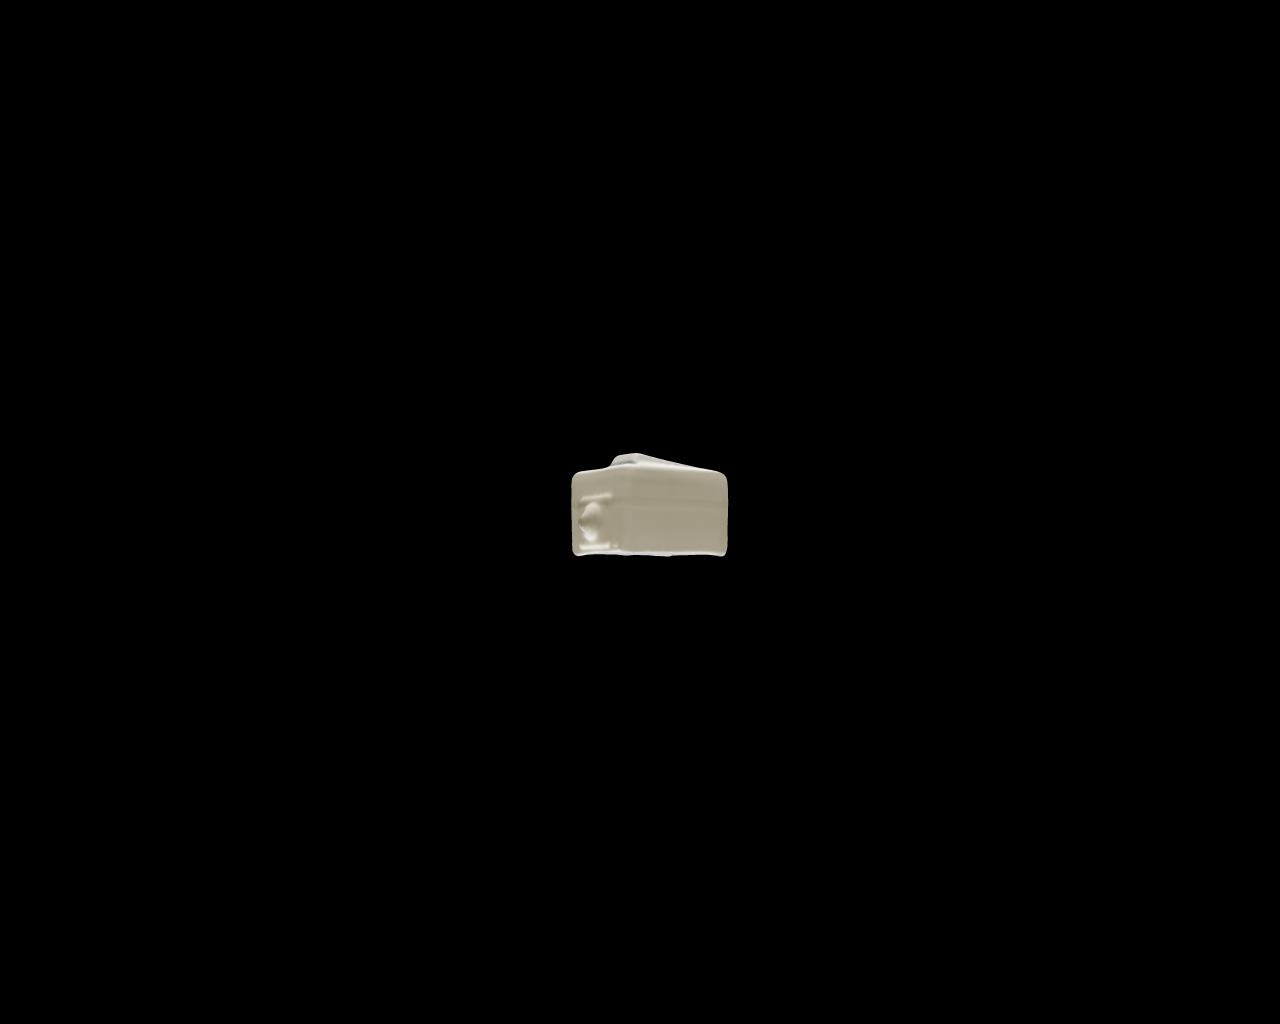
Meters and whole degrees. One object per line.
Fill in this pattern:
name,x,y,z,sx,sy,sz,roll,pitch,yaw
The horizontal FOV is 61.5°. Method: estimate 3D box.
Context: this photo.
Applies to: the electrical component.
electrical component,0.001,-0.003,0.650,0.096,0.061,0.061,3,-5,-37
